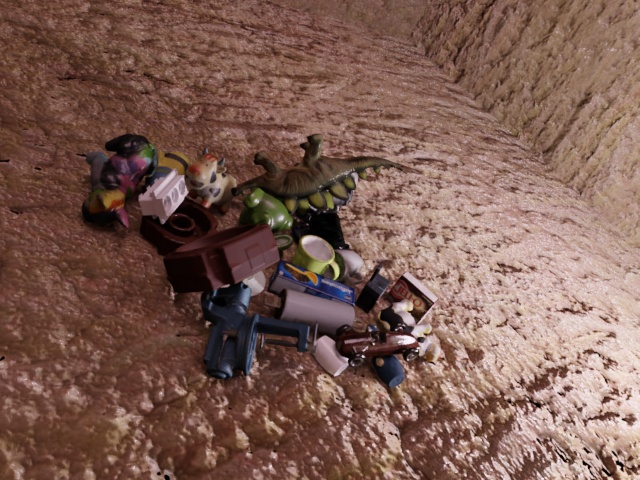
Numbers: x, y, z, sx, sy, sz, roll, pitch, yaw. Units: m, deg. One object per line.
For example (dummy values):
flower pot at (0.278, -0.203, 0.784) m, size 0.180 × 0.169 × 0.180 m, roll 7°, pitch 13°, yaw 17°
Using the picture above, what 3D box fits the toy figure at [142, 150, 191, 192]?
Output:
toy figure at (-0.383, -0.155, 1.345) m, size 0.089 × 0.082 × 0.180 m, roll 18°, pitch 34°, yaw -9°

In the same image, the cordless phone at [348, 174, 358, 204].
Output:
cordless phone at (0.039, -0.170, 1.638) m, size 0.146 × 0.088 × 0.184 m, roll 24°, pitch 28°, yaw -8°

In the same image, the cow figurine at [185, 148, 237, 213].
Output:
cow figurine at (-0.262, -0.144, 1.313) m, size 0.086 × 0.127 × 0.195 m, roll 31°, pitch 3°, yaw 17°

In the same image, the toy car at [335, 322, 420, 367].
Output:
toy car at (0.129, 0.221, 1.165) m, size 0.202 × 0.053 × 0.089 m, roll 0°, pitch 39°, yaw -22°

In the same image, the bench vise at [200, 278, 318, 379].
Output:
bench vise at (-0.121, 0.174, 1.061) m, size 0.241 × 0.128 × 0.224 m, roll 8°, pitch 44°, yaw 1°

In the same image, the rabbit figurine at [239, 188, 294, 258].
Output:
rabbit figurine at (-0.150, -0.014, 1.333) m, size 0.159 × 0.121 × 0.170 m, roll 33°, pitch 52°, yaw -6°

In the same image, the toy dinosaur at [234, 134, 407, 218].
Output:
toy dinosaur at (-0.013, -0.170, 1.415) m, size 0.105 × 0.472 × 0.198 m, roll -64°, pitch 138°, yaw -88°

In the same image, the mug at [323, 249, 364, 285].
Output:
mug at (0.072, 0.069, 1.385) m, size 0.110 × 0.080 × 0.107 m, roll 41°, pitch 27°, yaw 27°

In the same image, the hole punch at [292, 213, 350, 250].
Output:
hole punch at (-0.003, -0.004, 1.436) m, size 0.142 × 0.092 × 0.115 m, roll -6°, pitch 79°, yaw -43°

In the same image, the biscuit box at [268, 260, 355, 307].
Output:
biscuit box at (-0.017, 0.118, 1.275) m, size 0.203 × 0.059 × 0.063 m, roll 22°, pitch 35°, yaw -11°

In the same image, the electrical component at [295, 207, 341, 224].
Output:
electrical component at (-0.015, -0.093, 1.549) m, size 0.115 × 0.058 × 0.134 m, roll 34°, pitch 35°, yaw 10°

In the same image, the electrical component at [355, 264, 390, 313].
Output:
electrical component at (0.139, 0.116, 1.339) m, size 0.048 × 0.119 × 0.075 m, roll 36°, pitch 32°, yaw 10°

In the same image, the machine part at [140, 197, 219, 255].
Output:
machine part at (-0.326, -0.030, 1.249) m, size 0.179 × 0.056 × 0.179 m, roll 19°, pitch 34°, yaw -14°

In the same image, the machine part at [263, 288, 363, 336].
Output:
machine part at (-0.012, 0.165, 1.206) m, size 0.243 × 0.079 × 0.079 m, roll 17°, pitch 36°, yaw -18°

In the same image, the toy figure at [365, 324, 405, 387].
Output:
toy figure at (0.136, 0.257, 1.212) m, size 0.058 × 0.064 × 0.155 m, roll -25°, pitch 47°, yaw -6°

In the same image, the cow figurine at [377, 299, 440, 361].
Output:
cow figurine at (0.214, 0.225, 1.297) m, size 0.098 × 0.068 × 0.167 m, roll -8°, pitch 45°, yaw -34°

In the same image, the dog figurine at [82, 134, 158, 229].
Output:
dog figurine at (-0.443, -0.126, 1.200) m, size 0.108 × 0.191 × 0.219 m, roll 61°, pitch 1°, yaw -45°

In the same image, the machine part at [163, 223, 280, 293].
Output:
machine part at (-0.202, 0.033, 1.113) m, size 0.201 × 0.202 × 0.087 m, roll -28°, pitch 104°, yaw -46°

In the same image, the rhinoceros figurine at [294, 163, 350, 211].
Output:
rhinoceros figurine at (-0.007, -0.145, 1.507) m, size 0.190 × 0.073 × 0.112 m, roll 17°, pitch 35°, yaw -17°
